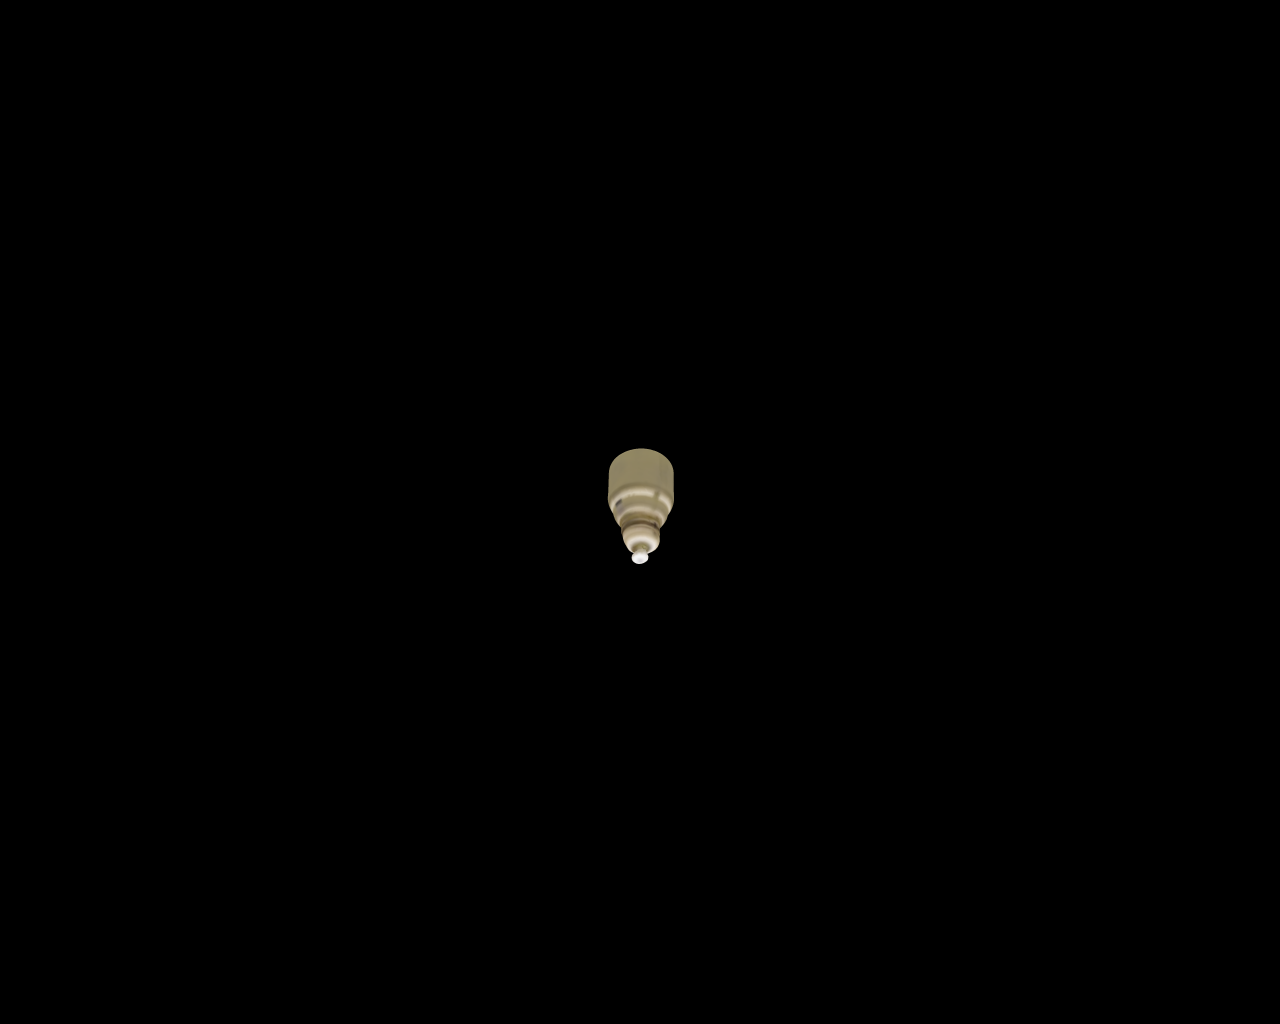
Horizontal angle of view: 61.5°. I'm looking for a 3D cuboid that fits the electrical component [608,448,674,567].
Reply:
[{"bbox_3d":[0.001,-0.003,0.650,0.040,0.078,0.040,0,-37,0],"label":"electrical component"}]
